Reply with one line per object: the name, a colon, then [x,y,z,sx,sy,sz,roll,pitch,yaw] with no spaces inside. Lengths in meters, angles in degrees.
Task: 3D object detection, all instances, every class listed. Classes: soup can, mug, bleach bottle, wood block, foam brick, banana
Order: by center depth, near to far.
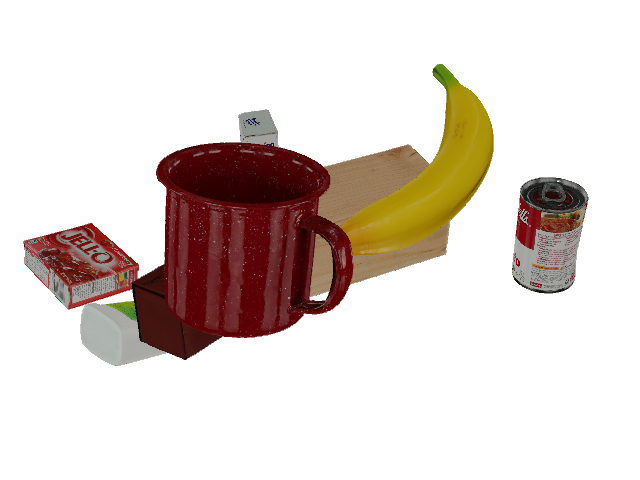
mug: [-0.033,0.003,0.579,0.117,0.081,0.093,18,28,26]
banana: [0.076,-0.047,0.739,0.070,0.037,0.197,21,49,13]
foam brick: [-0.097,0.045,0.814,0.053,0.051,0.078,16,32,36]
wood block: [0.019,-0.015,1.071,0.205,0.090,0.091,-16,41,-22]
soup can: [0.236,-0.005,1.103,0.068,0.102,0.068,0,33,0]
bleach bottle: [-0.198,0.110,1.477,0.250,0.068,0.103,-9,24,-43]

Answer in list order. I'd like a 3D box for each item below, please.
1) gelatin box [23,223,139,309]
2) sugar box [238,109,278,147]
gelatin box: [-0.223,0.021,0.991,0.073,0.030,0.089,-18,40,-37]
sugar box: [-0.071,-0.062,1.306,0.048,0.176,0.093,-9,25,-6]
